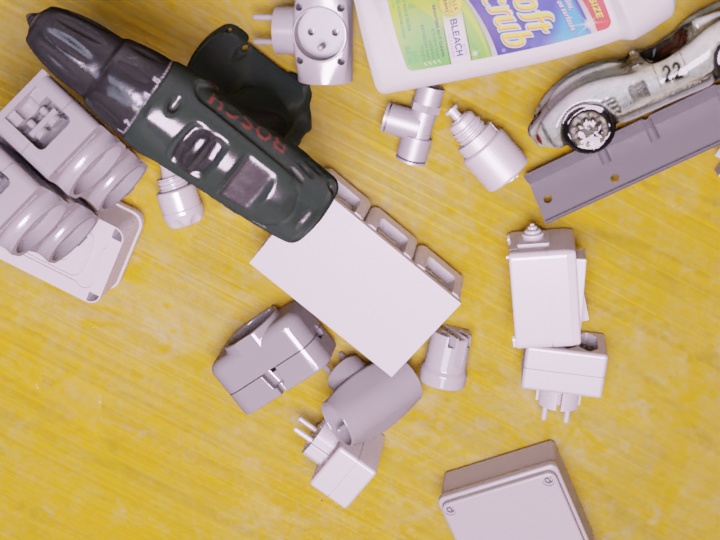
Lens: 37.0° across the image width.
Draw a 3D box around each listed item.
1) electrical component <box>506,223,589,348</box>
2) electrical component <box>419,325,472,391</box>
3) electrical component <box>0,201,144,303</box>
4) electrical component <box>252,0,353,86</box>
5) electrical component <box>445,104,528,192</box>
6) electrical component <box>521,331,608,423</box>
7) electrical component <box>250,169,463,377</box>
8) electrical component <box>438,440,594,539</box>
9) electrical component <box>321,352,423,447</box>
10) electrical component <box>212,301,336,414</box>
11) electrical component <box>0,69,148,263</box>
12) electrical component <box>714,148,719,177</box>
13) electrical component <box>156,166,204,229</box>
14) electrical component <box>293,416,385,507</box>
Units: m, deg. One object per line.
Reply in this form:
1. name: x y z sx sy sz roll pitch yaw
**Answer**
1. electrical component: 0.151 0.008 0.862 0.061 0.061 0.096 -4 109 10
2. electrical component: 0.074 0.074 0.911 0.040 0.040 0.046 12 106 5
3. electrical component: -0.250 -0.034 0.913 0.113 0.057 0.078 27 112 -1
4. electrical component: -0.045 -0.185 0.832 0.079 0.044 0.077 3 110 8
5. electrical component: 0.097 -0.097 0.844 0.040 0.040 0.078 -40 100 20
6. electrical component: 0.168 0.093 0.899 0.066 0.047 0.076 7 111 7
7. electrical component: 0.000 0.000 0.883 0.150 0.061 0.089 39 111 -6
8. electrical component: 0.139 0.220 0.945 0.109 0.056 0.108 -20 105 15
9. electrical component: -0.001 0.100 0.921 0.079 0.077 0.043 43 152 31
10. electrical component: -0.077 0.072 0.926 0.095 0.053 0.059 -33 102 18
11. electrical component: -0.221 -0.066 0.779 0.060 0.186 0.105 43 87 0
12. electrical component: 0.301 -0.073 0.812 0.066 0.055 0.048 30 112 -2
13. electrical component: -0.154 -0.067 0.898 0.035 0.035 0.061 -13 105 13
14. electrical component: -0.025 0.156 0.942 0.077 0.065 0.047 36 111 -5
